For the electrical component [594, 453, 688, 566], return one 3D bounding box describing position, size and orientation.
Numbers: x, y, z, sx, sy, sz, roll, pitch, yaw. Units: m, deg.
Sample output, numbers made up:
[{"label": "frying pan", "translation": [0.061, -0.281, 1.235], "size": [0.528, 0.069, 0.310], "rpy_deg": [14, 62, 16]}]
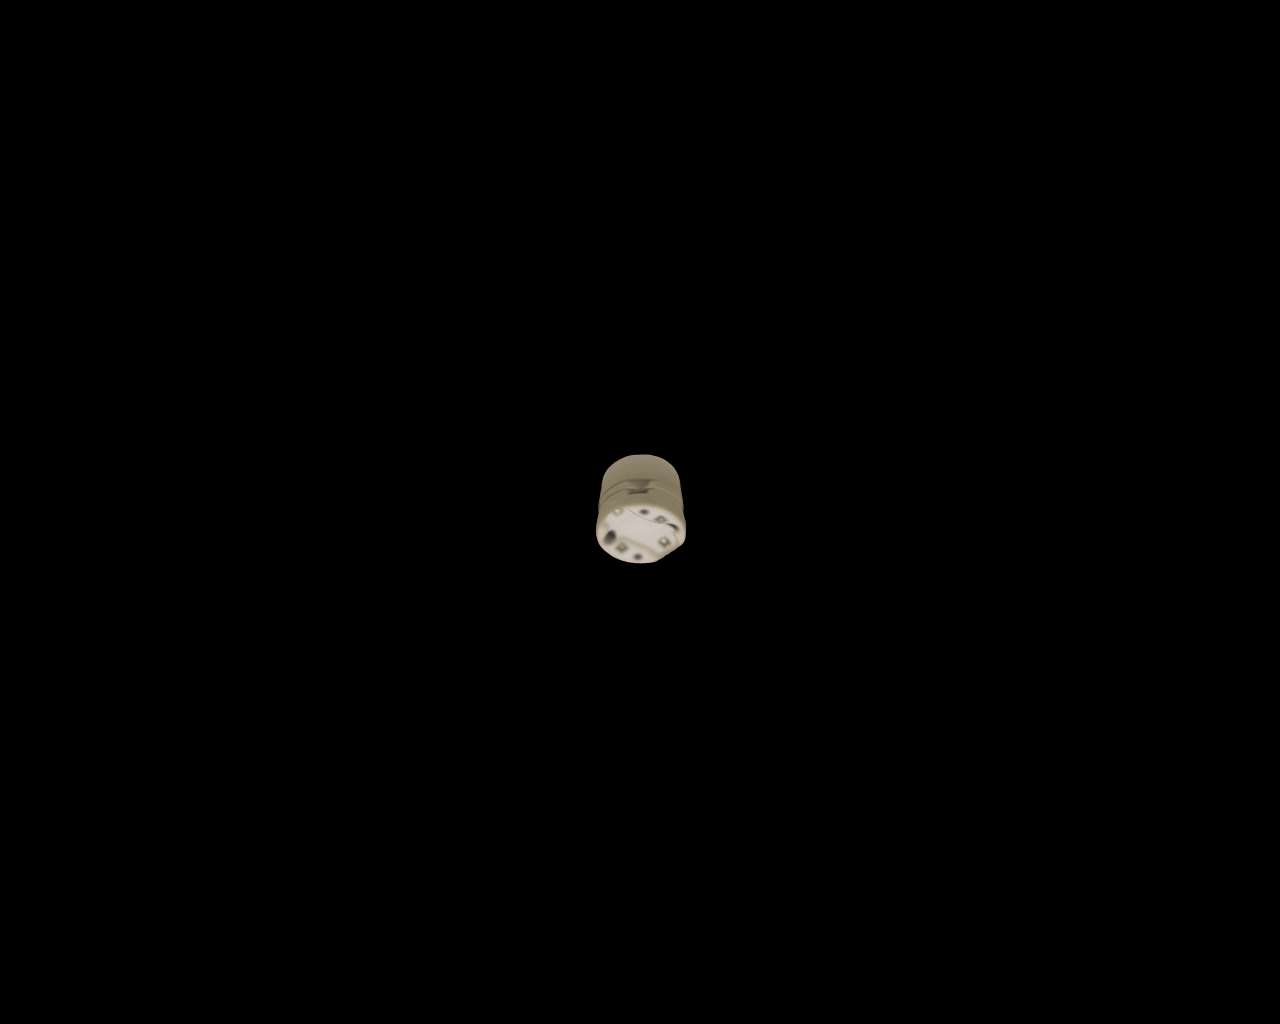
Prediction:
[{"label": "electrical component", "translation": [0.001, -0.003, 0.650], "size": [0.055, 0.047, 0.055], "rpy_deg": [0, -44, 0]}]
